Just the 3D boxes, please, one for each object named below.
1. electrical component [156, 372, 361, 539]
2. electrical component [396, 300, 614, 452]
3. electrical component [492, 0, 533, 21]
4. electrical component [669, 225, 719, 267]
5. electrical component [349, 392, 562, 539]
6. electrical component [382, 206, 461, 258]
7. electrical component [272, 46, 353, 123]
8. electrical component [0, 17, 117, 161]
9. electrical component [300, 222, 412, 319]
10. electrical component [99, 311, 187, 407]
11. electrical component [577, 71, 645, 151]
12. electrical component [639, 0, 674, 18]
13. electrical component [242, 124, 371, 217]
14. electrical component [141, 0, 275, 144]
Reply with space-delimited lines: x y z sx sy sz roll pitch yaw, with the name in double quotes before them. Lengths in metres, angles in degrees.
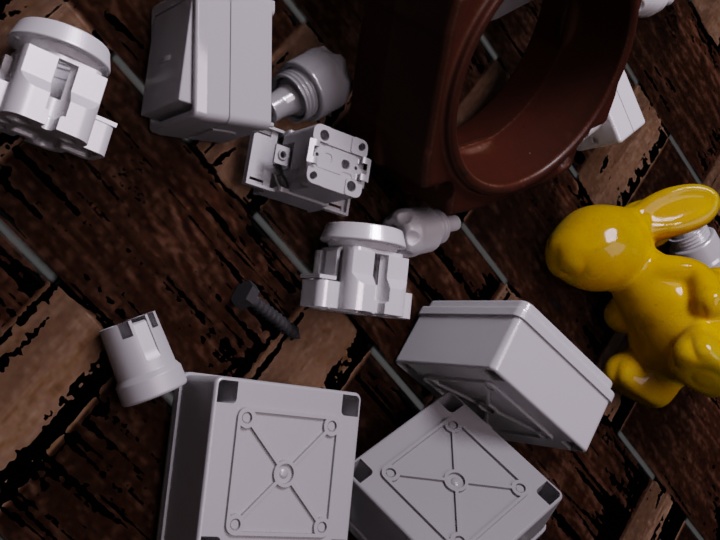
"electrical component" -0.061 0.122 0.658 0.109 0.056 0.108 12 79 -36
"electrical component" 0.100 0.073 0.750 0.109 0.109 0.056 41 66 -27
"electrical component" 0.105 -0.247 0.808 0.108 0.060 0.108 3 85 -36
"electrical component" 0.291 -0.025 0.940 0.043 0.043 0.062 -43 110 -31
"electrical component" 0.056 0.153 0.709 0.109 0.056 0.109 -31 62 -35
"electrical component" 0.047 -0.029 0.764 0.061 0.035 0.035 -13 94 -39
"electrical component" -0.038 -0.116 0.702 0.062 0.043 0.043 -36 107 -32
"electrical component" -0.171 -0.102 0.593 0.078 0.058 0.057 22 77 -33
"electrical component" 0.000 0.000 0.713 0.078 0.058 0.057 10 83 -36
"electrical component" -0.127 0.051 0.625 0.040 0.040 0.046 -23 94 -36
"electrical component" 0.179 -0.127 0.862 0.077 0.047 0.065 -37 108 -33
"electrical component" 0.245 -0.238 0.923 0.062 0.043 0.043 -5 89 -38
"electrical component" -0.031 -0.066 0.691 0.081 0.064 0.042 16 76 -34
"electrical component" -0.093 -0.130 0.650 0.061 0.062 0.096 3 84 -37
